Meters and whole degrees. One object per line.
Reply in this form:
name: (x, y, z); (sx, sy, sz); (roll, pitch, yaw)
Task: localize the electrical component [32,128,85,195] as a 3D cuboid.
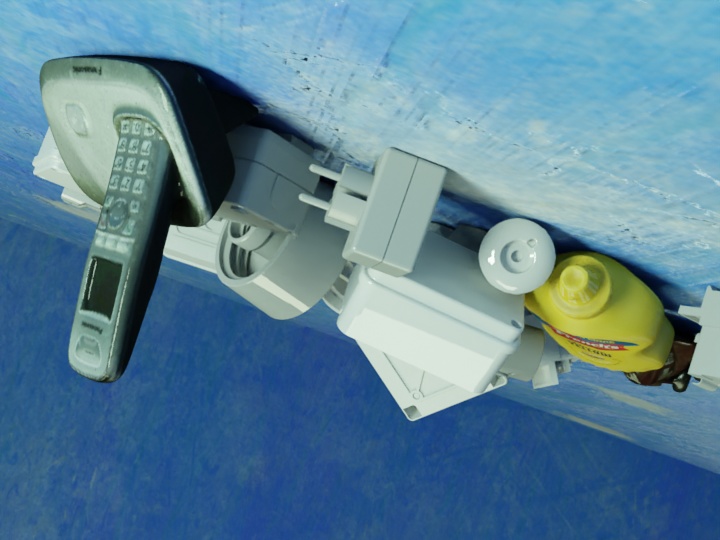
electrical component: (-0.200, -0.087, 0.872); (0.109, 0.056, 0.109); (22, 173, -23)

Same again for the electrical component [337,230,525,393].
electrical component: (0.050, 0.021, 0.716); (0.113, 0.057, 0.078); (25, -148, -6)

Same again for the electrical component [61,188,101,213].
electrical component: (-0.259, -0.082, 1.072); (0.057, 0.058, 0.078); (23, 173, -8)

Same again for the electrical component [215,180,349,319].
electrical component: (-0.061, -0.025, 0.784); (0.060, 0.108, 0.108); (31, 168, -34)

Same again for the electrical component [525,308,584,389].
electrical component: (0.173, 0.064, 0.973); (0.063, 0.078, 0.121); (-10, 172, 0)

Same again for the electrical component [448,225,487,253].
electrical component: (0.078, 0.002, 0.777); (0.043, 0.062, 0.043); (20, 174, 2)

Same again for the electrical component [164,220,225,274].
electrical component: (-0.121, -0.037, 0.956); (0.113, 0.078, 0.057); (18, 170, 14)

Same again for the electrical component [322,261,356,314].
electrical component: (0.000, 0.000, 0.832); (0.050, 0.055, 0.089); (-3, 129, 50)

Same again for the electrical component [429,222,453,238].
electrical component: (0.051, -0.003, 0.812); (0.043, 0.062, 0.043); (19, 174, 2)

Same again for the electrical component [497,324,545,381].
electrical component: (0.097, 0.058, 0.855); (0.077, 0.044, 0.079); (17, 174, -8)

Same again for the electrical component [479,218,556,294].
electrical component: (0.102, -0.010, 0.703); (0.048, 0.048, 0.062); (19, -174, 5)

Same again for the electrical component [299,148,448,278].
electrical component: (0.003, -0.040, 0.643); (0.077, 0.065, 0.047); (20, 173, -6)

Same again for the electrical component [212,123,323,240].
electrical component: (-0.081, -0.065, 0.697); (0.096, 0.061, 0.062); (14, 172, 37)

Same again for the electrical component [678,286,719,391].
electrical component: (0.274, 0.062, 0.704); (0.121, 0.063, 0.079); (23, 172, -30)

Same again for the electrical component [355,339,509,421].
electrical component: (0.066, 0.062, 0.947); (0.109, 0.056, 0.108); (-26, 103, 30)
